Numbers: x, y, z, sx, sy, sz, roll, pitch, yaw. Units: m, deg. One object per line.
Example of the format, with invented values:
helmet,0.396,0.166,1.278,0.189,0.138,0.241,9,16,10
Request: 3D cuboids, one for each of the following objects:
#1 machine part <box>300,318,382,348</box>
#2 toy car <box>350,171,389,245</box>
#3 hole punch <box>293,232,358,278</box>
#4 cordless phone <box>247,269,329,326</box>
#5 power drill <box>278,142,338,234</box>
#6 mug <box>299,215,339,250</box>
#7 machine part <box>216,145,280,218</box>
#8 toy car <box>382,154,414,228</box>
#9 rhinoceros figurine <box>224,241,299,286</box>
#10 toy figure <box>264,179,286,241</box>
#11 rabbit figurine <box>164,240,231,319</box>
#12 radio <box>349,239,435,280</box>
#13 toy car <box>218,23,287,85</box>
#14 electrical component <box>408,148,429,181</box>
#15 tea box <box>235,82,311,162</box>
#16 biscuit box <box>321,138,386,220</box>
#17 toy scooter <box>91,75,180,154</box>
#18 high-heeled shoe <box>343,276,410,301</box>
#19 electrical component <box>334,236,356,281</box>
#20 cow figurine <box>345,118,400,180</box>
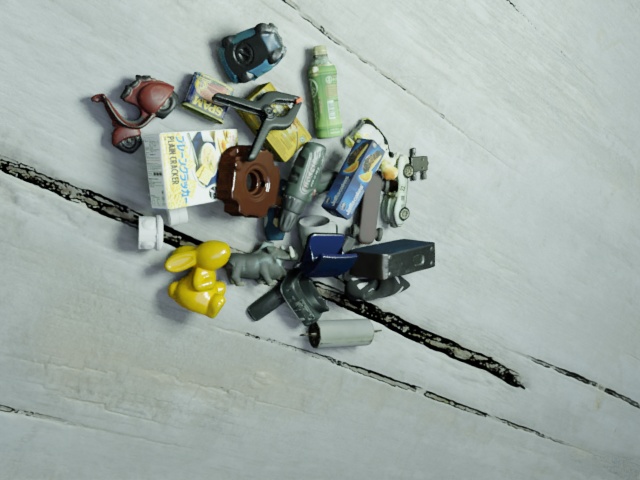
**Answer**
machine part,0.058,0.255,1.470,0.243,0.079,0.079,1,99,-26
toy car,0.132,-0.088,1.453,0.089,0.053,0.202,5,91,-12
hole punch,0.020,0.052,1.338,0.142,0.092,0.115,-2,126,-31
cordless phone,-0.083,0.176,1.397,0.184,0.089,0.146,-34,114,-4
power drill,-0.005,-0.118,1.339,0.207,0.086,0.231,8,98,-40
mug,-0.003,-0.004,1.396,0.109,0.081,0.107,-14,118,-29
machine part,-0.162,-0.133,1.241,0.179,0.056,0.179,-14,107,-53
toy car,0.209,-0.133,1.471,0.056,0.074,0.201,0,99,-30
rhinoceros figurine,-0.146,0.059,1.341,0.190,0.073,0.112,-7,92,-23
toy figure,-0.108,-0.075,1.333,0.058,0.064,0.154,0,96,-37
rabbit figurine,-0.275,0.071,1.252,0.162,0.122,0.173,26,108,-6
radio,0.199,0.049,1.441,0.229,0.131,0.073,-12,103,-40
toy car,-0.144,-0.430,1.225,0.109,0.162,0.103,63,28,-14
electrical component,0.279,-0.215,1.519,0.063,0.021,0.094,-10,103,-24
tea box,-0.112,-0.280,1.291,0.098,0.068,0.169,-43,115,-14
biscuit box,0.082,-0.149,1.312,0.059,0.063,0.202,36,78,-42
toy scooter,-0.402,-0.287,1.149,0.135,0.075,0.184,43,84,-24
high-heeled shoe,0.171,0.129,1.462,0.249,0.145,0.086,2,100,-24
electrical component,0.049,0.044,1.441,0.075,0.048,0.119,22,89,-28
cow figurine,0.153,-0.239,1.419,0.167,0.068,0.098,45,58,-15
